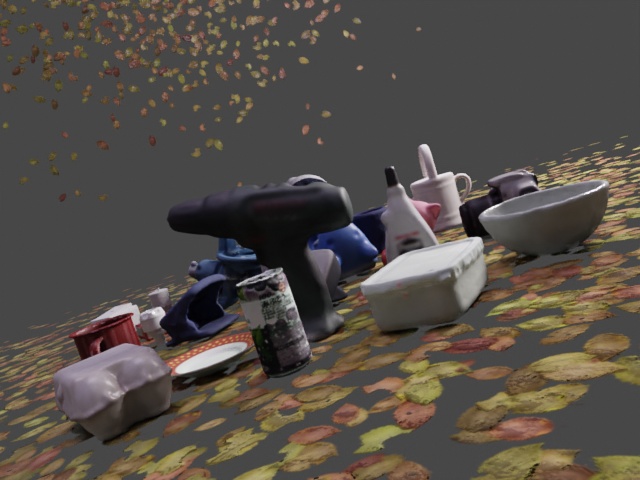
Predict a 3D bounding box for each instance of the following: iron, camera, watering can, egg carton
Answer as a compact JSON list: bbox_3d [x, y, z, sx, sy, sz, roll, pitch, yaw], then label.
[{"bbox_3d":[0.010,0.004,1.093,0.119,0.141,0.257,-19,6,-17],"label":"iron"},{"bbox_3d":[0.313,-0.062,1.005,0.136,0.101,0.143,-17,5,10],"label":"camera"},{"bbox_3d":[0.248,-0.118,1.292,0.173,0.194,0.100,-19,6,-15],"label":"watering can"},{"bbox_3d":[-0.228,0.162,0.625,0.107,0.069,0.150,-21,7,-35],"label":"egg carton"}]

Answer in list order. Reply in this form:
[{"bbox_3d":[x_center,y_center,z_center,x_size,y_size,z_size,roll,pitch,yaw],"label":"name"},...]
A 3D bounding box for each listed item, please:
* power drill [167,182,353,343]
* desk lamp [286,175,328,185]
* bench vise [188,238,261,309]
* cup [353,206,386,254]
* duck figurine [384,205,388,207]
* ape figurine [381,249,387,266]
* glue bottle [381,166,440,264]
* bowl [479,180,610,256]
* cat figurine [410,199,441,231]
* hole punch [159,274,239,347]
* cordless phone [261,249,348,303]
[{"bbox_3d":[-0.059,0.027,0.715,0.229,0.208,0.076,-17,6,8],"label":"power drill"},{"bbox_3d":[-0.024,-0.044,1.307,0.118,0.213,0.203,-18,5,-9],"label":"desk lamp"},{"bbox_3d":[-0.181,0.020,1.121,0.207,0.220,0.121,-17,6,7],"label":"bench vise"},{"bbox_3d":[0.101,-0.011,1.208,0.118,0.095,0.091,-20,6,-25],"label":"cup"},{"bbox_3d":[0.163,-0.037,1.319,0.077,0.086,0.105,-15,6,25],"label":"duck figurine"},{"bbox_3d":[0.135,0.007,0.917,0.077,0.092,0.076,-13,7,40],"label":"ape figurine"},{"bbox_3d":[0.118,-0.018,0.795,0.078,0.173,0.037,-17,6,8],"label":"glue bottle"},{"bbox_3d":[0.304,-0.022,0.765,0.167,0.075,0.167,-17,5,2],"label":"bowl"},{"bbox_3d":[0.163,-0.024,1.011,0.067,0.118,0.127,-20,6,-25],"label":"cat figurine"},{"bbox_3d":[-0.205,0.113,0.936,0.101,0.091,0.109,-15,6,24],"label":"hole punch"},{"bbox_3d":[-0.046,0.021,0.863,0.147,0.185,0.094,-12,8,45],"label":"cordless phone"}]
